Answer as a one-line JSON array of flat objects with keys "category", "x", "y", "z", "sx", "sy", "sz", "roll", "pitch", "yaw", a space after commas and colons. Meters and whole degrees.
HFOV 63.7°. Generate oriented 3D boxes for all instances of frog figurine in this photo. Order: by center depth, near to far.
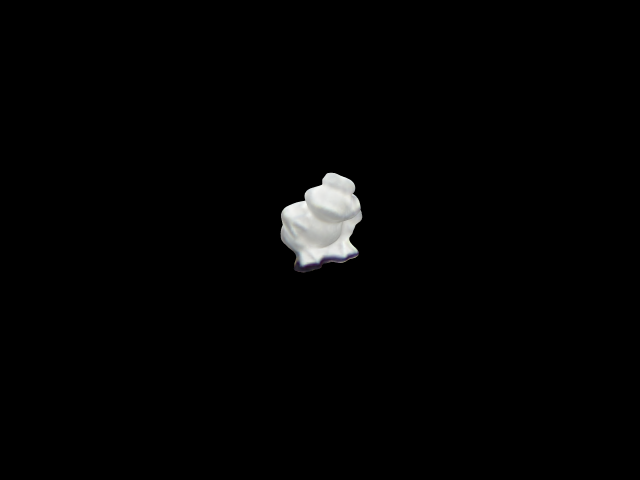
[{"category": "frog figurine", "x": 0.003, "y": -0.043, "z": 0.850, "sx": 0.137, "sy": 0.156, "sz": 0.125, "roll": -2, "pitch": 28, "yaw": -3}]
